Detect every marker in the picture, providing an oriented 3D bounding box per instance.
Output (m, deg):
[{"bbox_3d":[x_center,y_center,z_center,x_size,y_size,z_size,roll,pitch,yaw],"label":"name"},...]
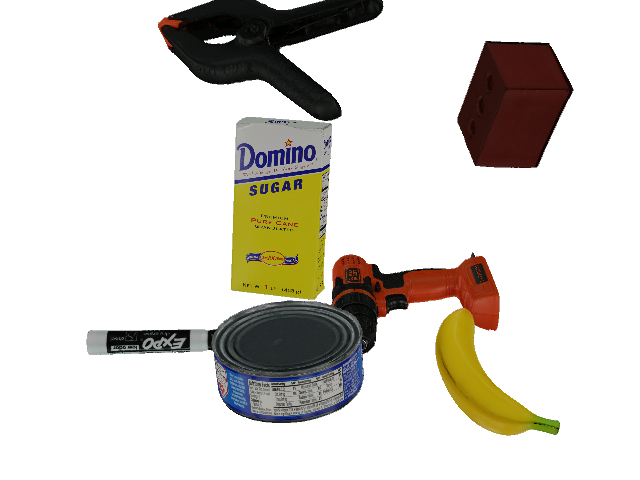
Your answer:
[{"bbox_3d":[-0.118,0.077,0.823,0.121,0.020,0.020,-1,0,0],"label":"marker"}]

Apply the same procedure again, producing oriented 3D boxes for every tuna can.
[{"bbox_3d":[-0.018,0.068,0.609,0.086,0.034,0.086,-4,23,1],"label":"tuna can"}]

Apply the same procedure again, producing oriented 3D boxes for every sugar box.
[{"bbox_3d":[-0.040,-0.033,1.080,0.093,0.176,0.048,5,16,12],"label":"sugar box"}]

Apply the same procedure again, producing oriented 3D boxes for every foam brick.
[{"bbox_3d":[0.137,-0.097,0.764,0.051,0.053,0.078,-2,-41,-15],"label":"foam brick"}]

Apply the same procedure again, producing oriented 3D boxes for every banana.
[{"bbox_3d":[0.142,0.121,0.978,0.069,0.037,0.198,6,27,-22],"label":"banana"}]

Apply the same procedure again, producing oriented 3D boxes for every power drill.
[{"bbox_3d":[0.105,0.069,1.219,0.187,0.057,0.184,-1,28,-1],"label":"power drill"}]

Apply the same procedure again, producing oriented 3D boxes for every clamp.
[{"bbox_3d":[-0.038,-0.157,0.815,0.172,0.120,0.039,19,-33,21],"label":"clamp"}]
